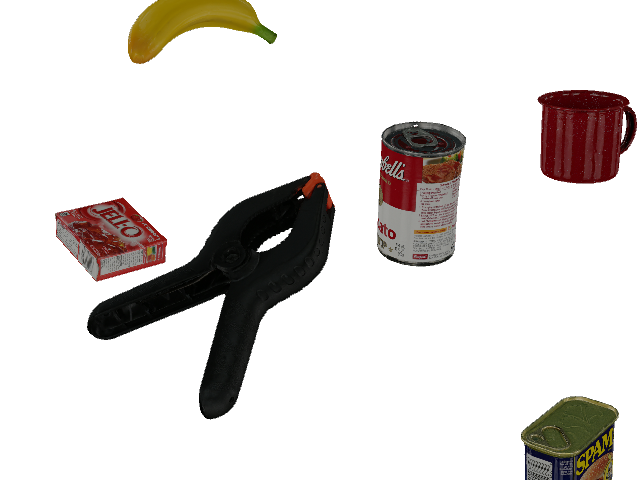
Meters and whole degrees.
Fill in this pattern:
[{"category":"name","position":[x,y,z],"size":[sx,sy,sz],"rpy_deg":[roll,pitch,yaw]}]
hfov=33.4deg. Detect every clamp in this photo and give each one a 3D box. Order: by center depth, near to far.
[{"category":"clamp","position":[-0.046,0.029,0.644],"size":[0.120,0.171,0.039],"rpy_deg":[40,-16,34]}]

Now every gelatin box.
[{"category":"gelatin box","position":[-0.198,-0.003,1.006],"size":[0.073,0.030,0.089],"rpy_deg":[-16,39,-34]}]

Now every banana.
[{"category":"banana","position":[-0.121,-0.210,1.021],"size":[0.070,0.037,0.197],"rpy_deg":[45,38,19]}]

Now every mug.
[{"category":"mug","position":[0.285,-0.111,1.131],"size":[0.117,0.081,0.093],"rpy_deg":[-12,22,-25]}]

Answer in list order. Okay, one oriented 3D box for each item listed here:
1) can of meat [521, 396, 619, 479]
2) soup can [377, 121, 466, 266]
[{"category":"can of meat","position":[0.227,0.203,0.971],"size":[0.058,0.084,0.101],"rpy_deg":[14,26,39]},{"category":"soup can","position":[0.082,-0.039,0.879],"size":[0.068,0.102,0.068],"rpy_deg":[1,28,-1]}]
